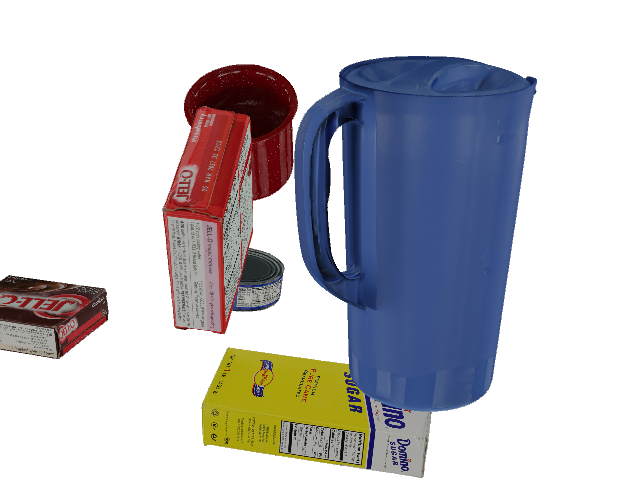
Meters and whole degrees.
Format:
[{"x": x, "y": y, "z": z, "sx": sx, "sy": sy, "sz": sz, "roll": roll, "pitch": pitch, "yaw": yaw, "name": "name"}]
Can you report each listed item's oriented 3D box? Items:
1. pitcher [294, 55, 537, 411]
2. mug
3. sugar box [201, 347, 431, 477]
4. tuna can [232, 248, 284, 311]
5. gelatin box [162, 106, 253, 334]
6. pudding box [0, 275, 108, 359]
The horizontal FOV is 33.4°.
[{"x": 0.068, "y": -0.004, "z": 0.758, "sx": 0.149, "sy": 0.243, "sz": 0.145, "roll": 6, "pitch": 21, "yaw": 12, "name": "pitcher"}, {"x": -0.063, "y": -0.097, "z": 0.907, "sx": 0.093, "sy": 0.117, "sz": 0.081, "roll": 4, "pitch": -38, "yaw": 4, "name": "mug"}, {"x": 0.000, "y": 0.135, "z": 0.856, "sx": 0.176, "sy": 0.048, "sz": 0.093, "roll": 5, "pitch": 25, "yaw": 7, "name": "sugar box"}, {"x": -0.080, "y": 0.038, "z": 1.071, "sx": 0.086, "sy": 0.034, "sz": 0.086, "roll": 6, "pitch": 23, "yaw": -3, "name": "tuna can"}, {"x": -0.055, "y": -0.009, "z": 0.530, "sx": 0.030, "sy": 0.073, "sz": 0.089, "roll": 7, "pitch": -42, "yaw": 4, "name": "gelatin box"}, {"x": -0.270, "y": 0.070, "z": 0.999, "sx": 0.114, "sy": 0.039, "sz": 0.090, "roll": 4, "pitch": 20, "yaw": 19, "name": "pudding box"}]
